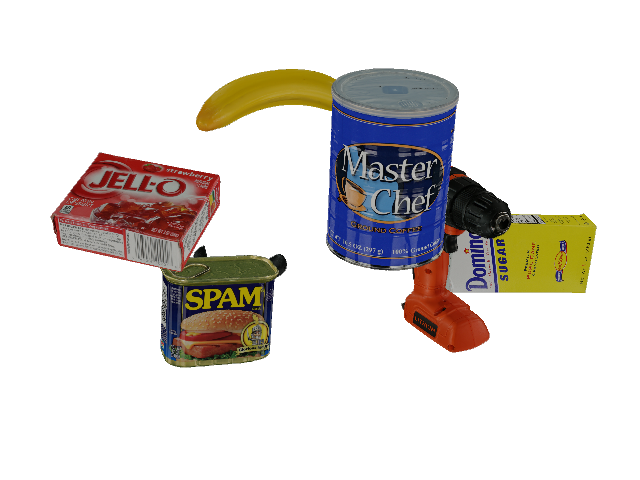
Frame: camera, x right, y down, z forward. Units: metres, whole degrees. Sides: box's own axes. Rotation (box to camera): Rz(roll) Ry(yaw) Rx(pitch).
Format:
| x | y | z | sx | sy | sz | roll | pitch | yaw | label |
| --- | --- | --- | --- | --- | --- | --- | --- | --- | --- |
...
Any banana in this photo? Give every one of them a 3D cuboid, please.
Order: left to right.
| x | y | z | sx | sy | sz | roll | pitch | yaw | label |
| --- | --- | --- | --- | --- | --- | --- | --- | --- | --- |
| -0.045 | -0.147 | 1.103 | 0.197 | 0.037 | 0.070 | -7 | 48 | -29 | banana |

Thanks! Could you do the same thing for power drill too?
| x | y | z | sx | sy | sz | roll | pitch | yaw | label |
| --- | --- | --- | --- | --- | --- | --- | --- | --- | --- |
| 0.135 | 0.016 | 1.098 | 0.057 | 0.188 | 0.185 | -15 | 26 | -22 | power drill |

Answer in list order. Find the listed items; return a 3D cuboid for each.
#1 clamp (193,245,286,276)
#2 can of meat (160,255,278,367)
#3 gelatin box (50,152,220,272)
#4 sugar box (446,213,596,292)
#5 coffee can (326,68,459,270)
| x | y | z | sx | sy | sz | roll | pitch | yaw | label |
| --- | --- | --- | --- | --- | --- | --- | --- | --- | --- |
| -0.110 | 0.063 | 1.252 | 0.120 | 0.039 | 0.171 | -4 | 37 | 16 | clamp |
| -0.092 | 0.063 | 0.949 | 0.102 | 0.084 | 0.057 | -2 | 19 | -19 | can of meat |
| -0.119 | -0.021 | 0.697 | 0.089 | 0.030 | 0.073 | 12 | 40 | 11 | gelatin box |
| 0.239 | 0.016 | 1.299 | 0.176 | 0.093 | 0.048 | -1 | 22 | -10 | sugar box |
| 0.058 | -0.060 | 0.887 | 0.103 | 0.140 | 0.103 | 2 | 27 | -1 | coffee can |
